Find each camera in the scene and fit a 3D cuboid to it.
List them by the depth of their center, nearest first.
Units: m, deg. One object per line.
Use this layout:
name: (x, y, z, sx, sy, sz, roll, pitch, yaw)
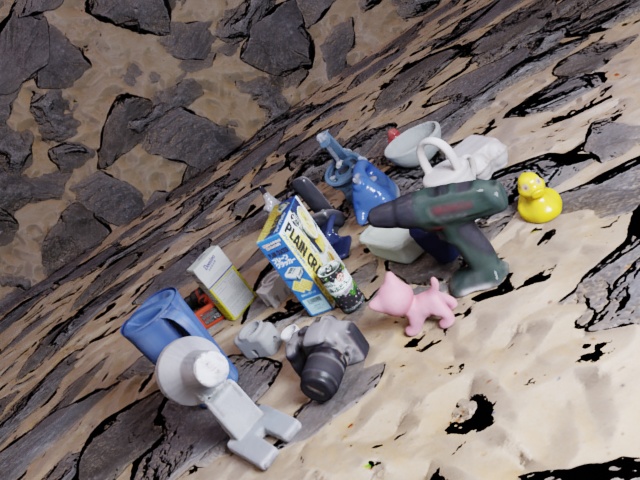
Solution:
camera: (-0.005, 0.209, 1.007, 0.142, 0.101, 0.137, -19, 27, 32)

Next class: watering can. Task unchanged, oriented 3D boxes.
watering can: (0.259, -0.122, 1.174, 0.100, 0.194, 0.173, -15, 30, 39)

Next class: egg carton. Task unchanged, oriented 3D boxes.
egg carton: (0.360, -0.190, 1.330, 0.107, 0.069, 0.150, -38, 23, -7)

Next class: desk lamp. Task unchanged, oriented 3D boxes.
desk lamp: (-0.167, 0.262, 0.979, 0.202, 0.214, 0.118, -1, 40, 52)

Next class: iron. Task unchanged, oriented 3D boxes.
iron: (0.126, -0.148, 1.473, 0.118, 0.142, 0.258, -26, 24, 19)

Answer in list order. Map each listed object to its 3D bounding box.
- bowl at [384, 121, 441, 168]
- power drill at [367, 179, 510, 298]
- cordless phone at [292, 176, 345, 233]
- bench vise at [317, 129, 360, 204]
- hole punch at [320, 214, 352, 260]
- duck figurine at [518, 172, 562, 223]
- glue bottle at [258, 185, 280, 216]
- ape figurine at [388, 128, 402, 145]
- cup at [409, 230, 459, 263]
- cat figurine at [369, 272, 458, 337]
bowl: (0.265, -0.248, 1.565, 0.167, 0.075, 0.167, -29, 24, 14)
power drill: (0.222, -0.005, 0.978, 0.229, 0.209, 0.075, -23, 26, 26)
cordless phone: (-0.036, -0.081, 1.505, 0.147, 0.185, 0.094, -20, 27, 31)
bench vise: (0.050, -0.222, 1.618, 0.121, 0.220, 0.207, -33, 23, 4)
hole punch: (0.013, 0.005, 1.392, 0.101, 0.091, 0.108, -25, 25, 22)
duck figurine: (0.395, -0.089, 1.064, 0.077, 0.086, 0.104, -30, 23, 11)
glue bottle: (-0.127, -0.088, 1.657, 0.037, 0.173, 0.078, -1, 41, 53)
ape figurine: (0.225, -0.281, 1.659, 0.078, 0.092, 0.076, -43, 24, -18)
cup: (0.241, -0.005, 1.098, 0.117, 0.095, 0.092, -10, 33, 45)
cat figurine: (0.154, 0.101, 0.980, 0.127, 0.118, 0.067, -22, 26, 27)
